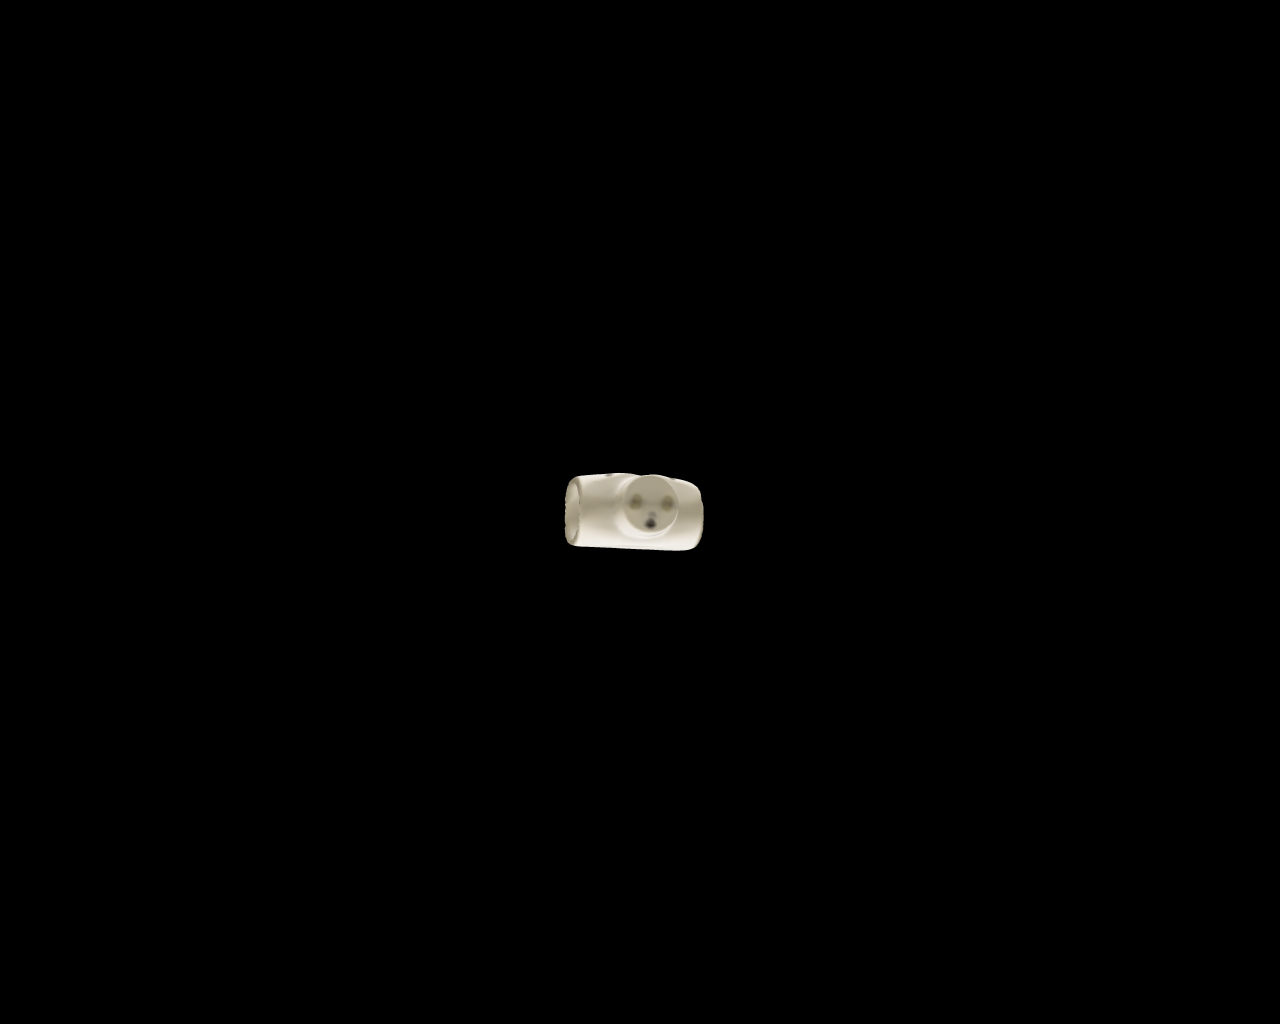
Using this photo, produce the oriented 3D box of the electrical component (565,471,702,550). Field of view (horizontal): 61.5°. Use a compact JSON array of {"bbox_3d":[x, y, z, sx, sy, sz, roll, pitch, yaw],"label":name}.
[{"bbox_3d":[0.001,-0.003,0.650,0.077,0.043,0.079,3,-11,-16],"label":"electrical component"}]
